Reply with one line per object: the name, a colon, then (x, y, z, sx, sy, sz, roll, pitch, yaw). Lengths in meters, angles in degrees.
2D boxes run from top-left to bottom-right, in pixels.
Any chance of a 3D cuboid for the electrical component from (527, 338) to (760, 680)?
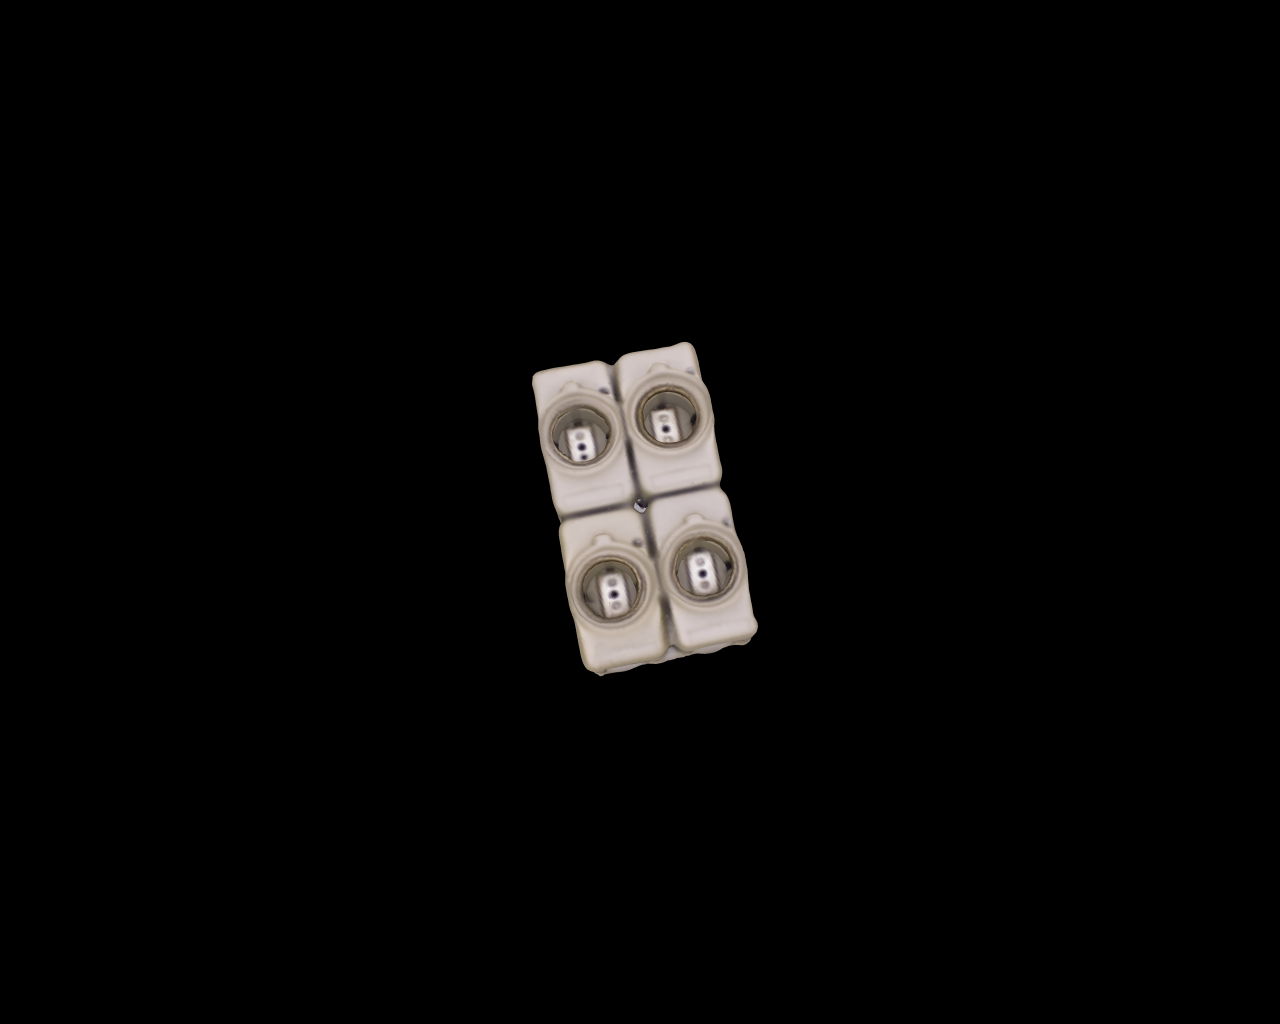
electrical component: (0.001, -0.003, 0.650, 0.105, 0.186, 0.060, -11, -11, -2)
